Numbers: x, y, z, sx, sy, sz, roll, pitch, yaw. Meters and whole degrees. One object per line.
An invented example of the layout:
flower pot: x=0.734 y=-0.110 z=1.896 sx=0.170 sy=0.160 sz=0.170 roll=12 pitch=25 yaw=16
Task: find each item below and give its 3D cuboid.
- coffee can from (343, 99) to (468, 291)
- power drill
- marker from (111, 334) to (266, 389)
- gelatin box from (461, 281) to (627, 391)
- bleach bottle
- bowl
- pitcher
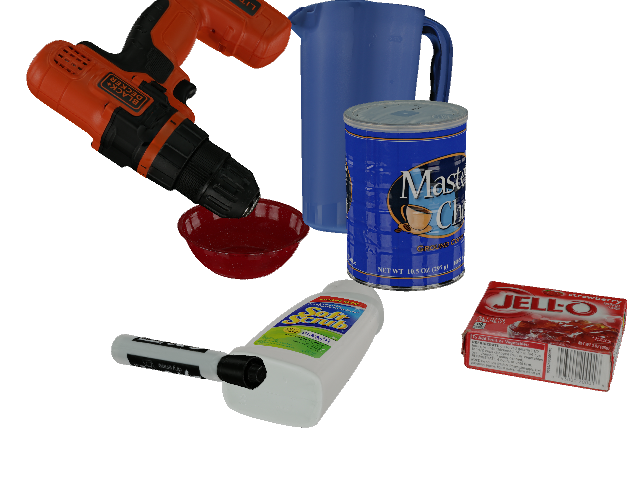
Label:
coffee can: x=0.072 y=-0.040 z=0.901 sx=0.103 sy=0.140 sz=0.103 roll=-1 pitch=18 yaw=0
power drill: x=-0.094 y=-0.118 z=0.790 sx=0.184 sy=0.187 sz=0.057 roll=35 pitch=-42 yaw=-3
marker: x=-0.079 y=0.071 z=0.631 sx=0.121 sy=0.020 sz=0.020 roll=4 pitch=3 yaw=40
gelatin box: x=0.139 y=0.056 z=0.657 sx=0.089 sy=0.030 sz=0.073 roll=8 pitch=25 yaw=20
bleach bottle: x=-0.003 y=0.095 z=1.066 sx=0.103 sy=0.068 sz=0.250 roll=12 pitch=23 yaw=16
bowl: x=-0.095 y=0.003 z=1.315 sx=0.162 sy=0.055 sz=0.162 roll=2 pitch=26 yaw=-1
pitcher: x=0.049 y=-0.133 z=1.143 sx=0.149 sy=0.243 sz=0.144 roll=6 pitch=8 yaw=23
